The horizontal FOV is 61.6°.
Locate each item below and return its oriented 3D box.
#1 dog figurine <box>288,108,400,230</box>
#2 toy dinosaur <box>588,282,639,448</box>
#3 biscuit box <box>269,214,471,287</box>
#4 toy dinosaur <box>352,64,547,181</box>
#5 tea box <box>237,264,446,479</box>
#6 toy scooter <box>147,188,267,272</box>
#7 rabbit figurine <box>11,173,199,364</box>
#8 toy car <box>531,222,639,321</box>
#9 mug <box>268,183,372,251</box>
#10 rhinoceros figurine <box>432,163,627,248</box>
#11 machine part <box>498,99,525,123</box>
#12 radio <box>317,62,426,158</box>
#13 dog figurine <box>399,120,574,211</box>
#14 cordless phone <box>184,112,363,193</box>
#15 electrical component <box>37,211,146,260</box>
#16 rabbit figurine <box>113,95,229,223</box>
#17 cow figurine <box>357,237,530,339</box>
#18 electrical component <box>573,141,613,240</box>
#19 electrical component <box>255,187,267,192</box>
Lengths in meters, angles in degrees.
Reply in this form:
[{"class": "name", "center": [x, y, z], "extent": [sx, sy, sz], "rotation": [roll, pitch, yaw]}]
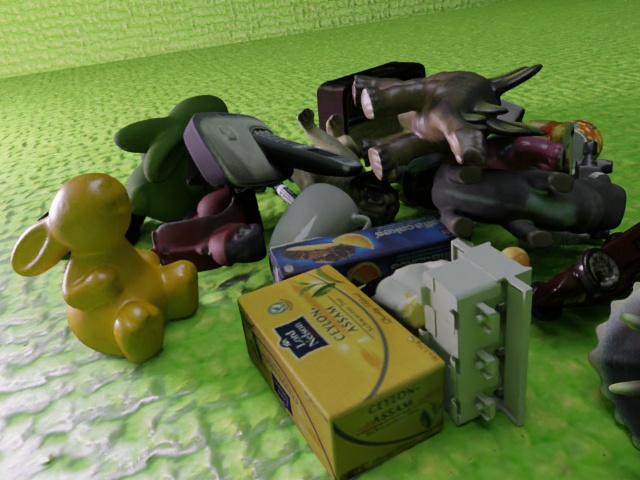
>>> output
[{"class": "dog figurine", "center": [0.044, -0.077, 0.749], "extent": [0.191, 0.121, 0.172], "rotation": [43, 27, 22]}, {"class": "toy dinosaur", "center": [0.331, 0.048, 0.415], "extent": [0.192, 0.131, 0.405], "rotation": [12, 27, 30]}, {"class": "biscuit box", "center": [0.053, 0.026, 0.556], "extent": [0.203, 0.062, 0.059], "rotation": [-13, 30, -12]}, {"class": "toy dinosaur", "center": [0.140, -0.145, 0.620], "extent": [0.199, 0.104, 0.472], "rotation": [-5, 20, 3]}, {"class": "tea box", "center": [0.010, 0.094, 0.432], "extent": [0.098, 0.068, 0.170], "rotation": [-19, 31, -24]}, {"class": "toy scooter", "center": [-0.135, -0.008, 0.638], "extent": [0.135, 0.075, 0.184], "rotation": [-14, 21, -3]}, {"class": "rabbit figurine", "center": [-0.209, 0.011, 0.523], "extent": [0.163, 0.173, 0.122], "rotation": [13, 37, 25]}, {"class": "toy car", "center": [0.274, 0.021, 0.499], "extent": [0.202, 0.089, 0.053], "rotation": [-24, 76, -29]}, {"class": "mug", "center": [-0.001, -0.002, 0.612], "extent": [0.110, 0.080, 0.107], "rotation": [12, 43, 28]}, {"class": "rhinoceros figurine", "center": [0.209, -0.037, 0.543], "extent": [0.190, 0.073, 0.112], "rotation": [5, 11, 5]}, {"class": "machine part", "center": [0.252, -0.217, 0.914], "extent": [0.243, 0.079, 0.079], "rotation": [30, 41, 20]}, {"class": "radio", "center": [0.100, -0.238, 0.971], "extent": [0.229, 0.130, 0.073], "rotation": [-28, 33, -36]}, {"class": "dog figurine", "center": [0.210, -0.093, 0.707], "extent": [0.219, 0.108, 0.191], "rotation": [6, 31, 27]}, {"class": "cordless phone", "center": [-0.054, -0.093, 0.635], "extent": [0.184, 0.088, 0.146], "rotation": [17, 17, 26]}, {"class": "electrical component", "center": [-0.305, -0.021, 0.725], "extent": [0.115, 0.058, 0.134], "rotation": [-5, 28, 7]}, {"class": "rabbit figurine", "center": [-0.190, -0.117, 0.702], "extent": [0.121, 0.170, 0.159], "rotation": [40, 26, 18]}, {"class": "cow figurine", "center": [0.116, 0.046, 0.507], "extent": [0.167, 0.068, 0.098], "rotation": [-21, 25, -27]}, {"class": "electrical component", "center": [0.310, -0.052, 0.613], "extent": [0.045, 0.078, 0.102], "rotation": [6, 73, 15]}, {"class": "electrical component", "center": [-0.112, -0.098, 0.867], "extent": [0.094, 0.021, 0.063], "rotation": [14, 34, 35]}]
